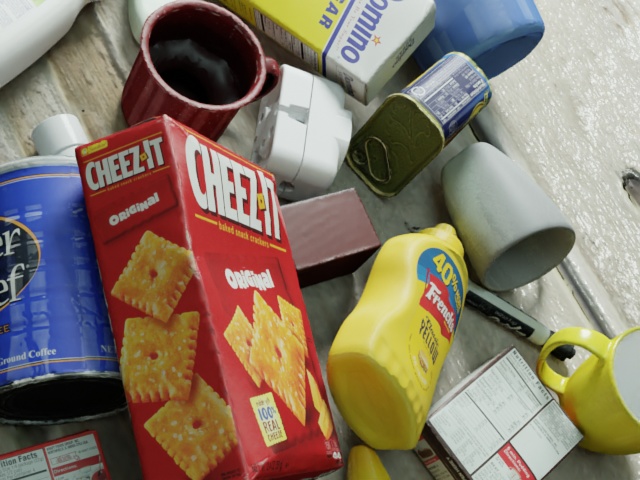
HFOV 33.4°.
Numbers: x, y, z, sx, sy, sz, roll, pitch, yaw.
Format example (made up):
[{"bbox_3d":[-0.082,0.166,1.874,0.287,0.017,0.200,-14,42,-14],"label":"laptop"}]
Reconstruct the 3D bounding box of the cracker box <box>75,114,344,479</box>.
[{"bbox_3d":[-0.061,0.048,0.656,0.164,0.072,0.214,25,49,-68],"label":"cracker box"}]

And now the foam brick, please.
[{"bbox_3d":[-0.005,0.001,0.782,0.078,0.053,0.051,-15,73,-32],"label":"foam brick"}]

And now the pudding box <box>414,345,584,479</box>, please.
[{"bbox_3d":[0.129,0.144,0.785,0.113,0.039,0.090,-32,81,-37],"label":"pudding box"}]

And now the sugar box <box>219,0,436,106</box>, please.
[{"bbox_3d":[-0.004,-0.194,0.847,0.176,0.048,0.093,36,77,15],"label":"sugar box"}]

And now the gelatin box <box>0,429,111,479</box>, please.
[{"bbox_3d":[-0.159,0.165,0.638,0.073,0.030,0.089,-13,72,-29],"label":"gelatin box"}]

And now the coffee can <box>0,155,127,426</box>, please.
[{"bbox_3d":[-0.162,0.033,0.658,0.102,0.103,0.140,1,65,-26],"label":"coffee can"}]

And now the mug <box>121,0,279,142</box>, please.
[{"bbox_3d":[-0.086,-0.115,0.782,0.117,0.082,0.093,-10,70,-30],"label":"mug"}]

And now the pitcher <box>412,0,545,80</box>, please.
[{"bbox_3d":[0.083,-0.250,0.915,0.144,0.149,0.243,-9,71,-58],"label":"pitcher"}]

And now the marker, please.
[{"bbox_3d":[0.153,0.062,0.849,0.121,0.020,0.020,31,56,-9],"label":"marker"}]

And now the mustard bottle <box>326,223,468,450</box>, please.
[{"bbox_3d":[0.066,0.052,0.771,0.096,0.058,0.191,64,35,-29],"label":"mustard bottle"}]

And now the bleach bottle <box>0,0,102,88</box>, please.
[{"bbox_3d":[-0.222,-0.160,0.752,0.102,0.068,0.250,47,53,2],"label":"bleach bottle"}]

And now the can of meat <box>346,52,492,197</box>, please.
[{"bbox_3d":[0.079,-0.092,0.841,0.057,0.102,0.083,47,53,2],"label":"can of meat"}]

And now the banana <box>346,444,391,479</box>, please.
[{"bbox_3d":[0.071,0.231,0.717,0.198,0.037,0.069,50,39,3],"label":"banana"}]
